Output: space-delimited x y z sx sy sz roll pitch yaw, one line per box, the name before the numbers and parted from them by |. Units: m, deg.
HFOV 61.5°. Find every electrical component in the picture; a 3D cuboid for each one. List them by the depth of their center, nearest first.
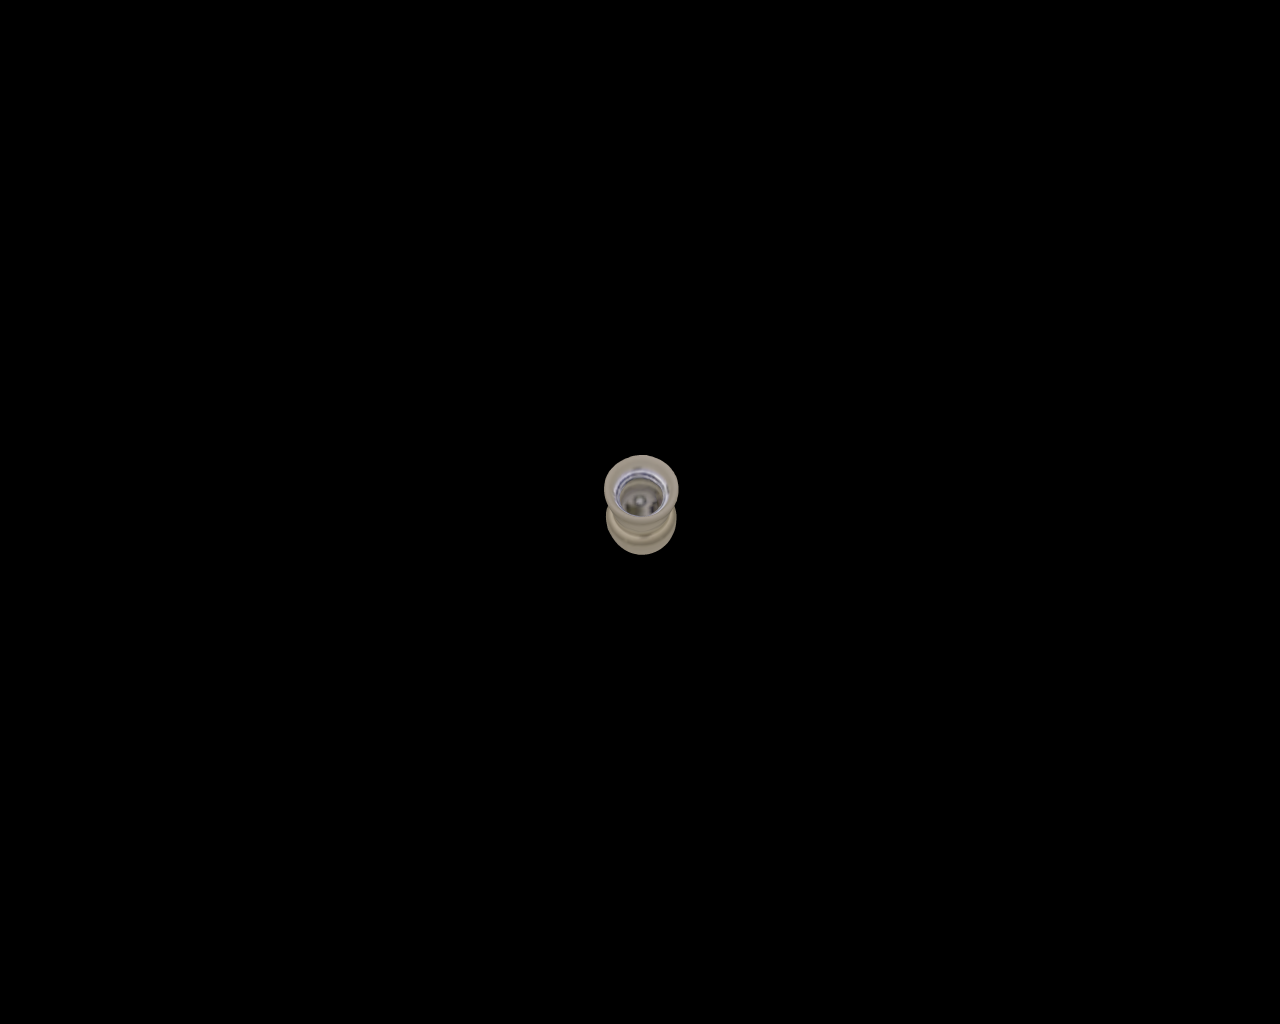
electrical component | 0.001 -0.003 0.650 0.045 0.045 0.055 0 -27 0
